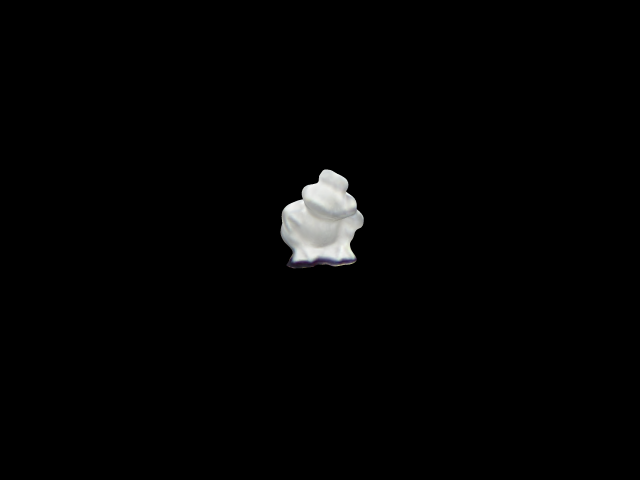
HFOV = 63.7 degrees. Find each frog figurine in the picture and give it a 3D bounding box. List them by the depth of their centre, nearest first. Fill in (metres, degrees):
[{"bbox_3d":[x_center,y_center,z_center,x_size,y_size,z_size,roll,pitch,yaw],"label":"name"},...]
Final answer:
[{"bbox_3d":[0.003,-0.043,0.850,0.137,0.157,0.124,5,20,15],"label":"frog figurine"}]
